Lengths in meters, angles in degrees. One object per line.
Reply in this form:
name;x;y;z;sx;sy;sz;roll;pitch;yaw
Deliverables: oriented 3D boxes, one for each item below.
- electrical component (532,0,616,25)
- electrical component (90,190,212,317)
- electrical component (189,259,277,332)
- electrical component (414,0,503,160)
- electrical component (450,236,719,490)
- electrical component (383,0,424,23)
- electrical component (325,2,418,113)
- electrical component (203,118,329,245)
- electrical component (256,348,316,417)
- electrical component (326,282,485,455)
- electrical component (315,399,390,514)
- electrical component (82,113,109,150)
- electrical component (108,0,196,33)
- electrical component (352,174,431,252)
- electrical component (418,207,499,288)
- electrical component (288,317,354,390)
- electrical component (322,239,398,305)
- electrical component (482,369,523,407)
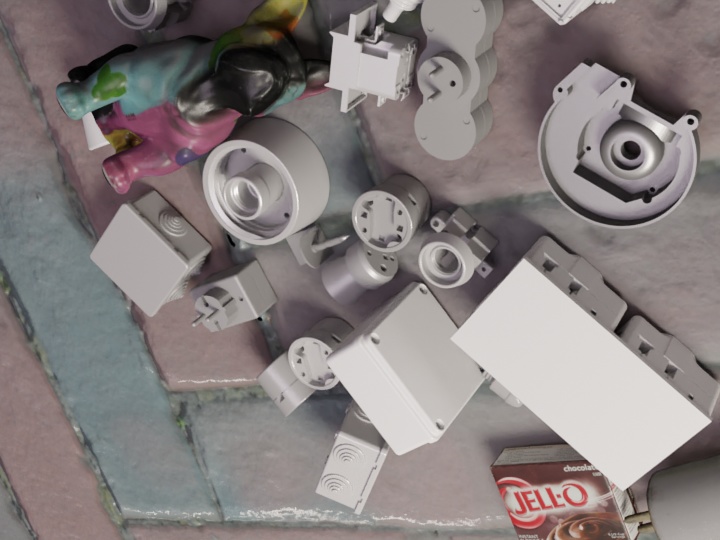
electrical component;0.142;-0.218;0.738;0.096;0.061;0.061;43;129;4
electrical component;-0.204;-0.018;1.053;0.100;0.048;0.099;44;128;2
electrical component;-0.131;0.033;1.021;0.066;0.077;0.047;-18;105;36
electrical component;0.067;-0.147;0.811;0.052;0.074;0.138;15;122;23
electrical component;0.183;0.073;0.871;0.186;0.060;0.105;41;128;5
electrical component;0.037;-0.215;0.818;0.035;0.035;0.061;42;131;4
electrical component;0.011;-0.166;0.855;0.064;0.042;0.081;17;123;17
electrical component;-0.088;-0.074;0.949;0.108;0.060;0.108;14;121;24
electrical component;-0.066;0.106;1.038;0.047;0.055;0.055;48;128;3
electrical component;0.043;0.083;0.928;0.056;0.109;0.108;-33;96;41
electrical component;0.001;0.162;1.001;0.048;0.099;0.099;22;125;3
electrical component;-0.247;-0.151;1.013;0.044;0.044;0.065;-14;103;35
electrical component;-0.178;-0.237;0.916;0.058;0.057;0.078;41;128;5
electrical component;0.028;-0.049;0.903;0.055;0.047;0.055;14;121;24
electrical component;0.078;-0.015;0.887;0.066;0.055;0.048;42;128;4
electrical component;-0.032;0.076;1.006;0.055;0.047;0.055;13;121;24
electrical component;0.000;0.000;0.948;0.055;0.045;0.045;-34;95;38
electrical component;0.123;0.089;0.931;0.061;0.035;0.035;38;128;10
